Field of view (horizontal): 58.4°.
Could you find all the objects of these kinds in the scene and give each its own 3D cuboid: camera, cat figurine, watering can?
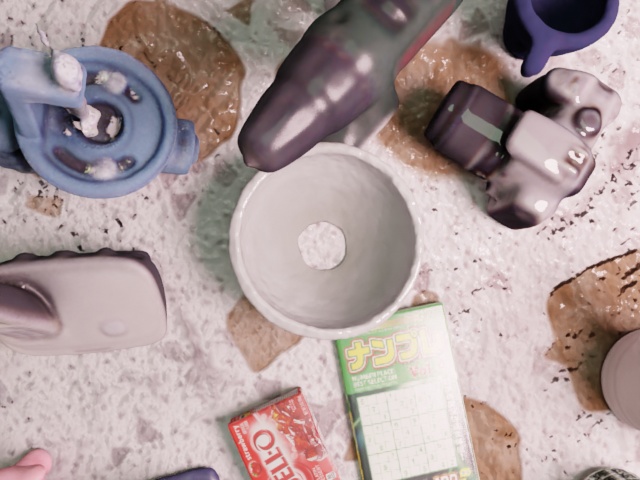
[{"bbox_3d":[0.176,-0.100,0.515,0.137,0.100,0.143,32,85,-1],"label":"camera"},{"bbox_3d":[-0.266,0.222,0.463,0.128,0.117,0.067,-21,88,-4],"label":"cat figurine"},{"bbox_3d":[0.318,0.124,0.462,0.173,0.194,0.101,37,85,0],"label":"watering can"}]

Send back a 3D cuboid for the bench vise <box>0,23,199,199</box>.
[{"bbox_3d":[-0.210,-0.086,0.434,0.207,0.219,0.121,-13,87,-3],"label":"bench vise"}]

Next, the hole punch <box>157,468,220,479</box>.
[{"bbox_3d":[-0.124,0.261,0.482,0.108,0.091,0.101,-16,87,-4],"label":"hole punch"}]

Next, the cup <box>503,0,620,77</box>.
[{"bbox_3d":[0.202,-0.192,0.525,0.091,0.095,0.118,25,86,-1],"label":"cup"}]

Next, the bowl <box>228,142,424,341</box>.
[{"bbox_3d":[0.005,0.002,0.513,0.167,0.074,0.167,0,86,-3],"label":"bowl"}]

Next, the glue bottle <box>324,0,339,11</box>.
[{"bbox_3d":[0.044,-0.240,0.480,0.078,0.173,0.037,-21,87,-4],"label":"glue bottle"}]

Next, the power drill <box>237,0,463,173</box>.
[{"bbox_3d":[0.026,-0.126,0.455,0.075,0.208,0.230,40,85,0],"label":"power drill"}]

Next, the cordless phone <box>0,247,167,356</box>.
[{"bbox_3d":[-0.206,0.051,0.443,0.147,0.185,0.094,-8,87,-3],"label":"cordless phone"}]
